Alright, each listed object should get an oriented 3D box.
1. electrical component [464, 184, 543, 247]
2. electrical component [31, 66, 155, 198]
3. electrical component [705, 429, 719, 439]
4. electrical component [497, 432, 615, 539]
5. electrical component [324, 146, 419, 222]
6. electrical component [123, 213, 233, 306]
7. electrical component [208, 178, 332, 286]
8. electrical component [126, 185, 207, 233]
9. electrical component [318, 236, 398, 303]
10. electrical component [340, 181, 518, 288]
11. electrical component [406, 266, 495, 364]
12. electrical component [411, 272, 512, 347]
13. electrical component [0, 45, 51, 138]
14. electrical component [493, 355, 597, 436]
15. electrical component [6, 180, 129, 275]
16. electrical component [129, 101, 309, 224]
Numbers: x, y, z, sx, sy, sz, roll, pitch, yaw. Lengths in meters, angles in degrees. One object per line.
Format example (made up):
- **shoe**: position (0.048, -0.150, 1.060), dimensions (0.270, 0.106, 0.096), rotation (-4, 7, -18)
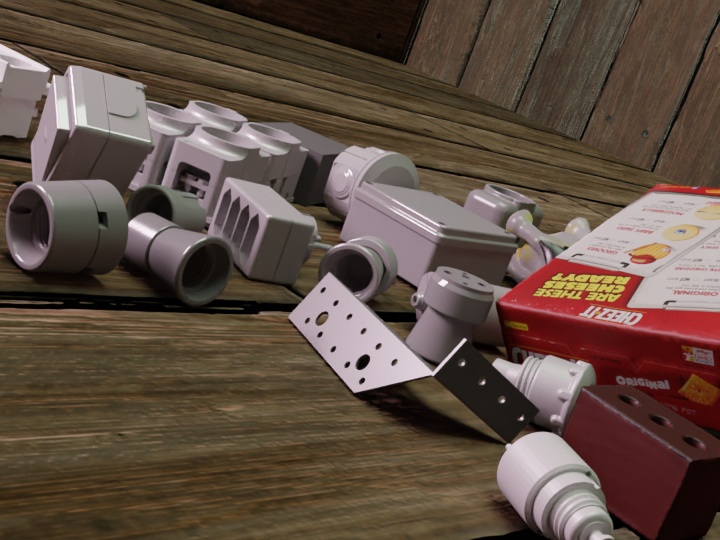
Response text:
- **electrical component**: position (0.148, -0.053, 1.132), dimensions (0.054, 0.059, 0.095), rotation (30, 17, 32)
- **electrical component**: position (-0.186, -0.079, 0.717), dimensions (0.061, 0.096, 0.061), rotation (11, 46, -32)
- **electrical component**: position (0.227, 0.074, 0.770), dimensions (0.062, 0.061, 0.096), rotation (17, 15, -12)
- **electrical component**: position (0.095, 0.108, 0.505), dimensions (0.040, 0.040, 0.078), rotation (14, 16, -24)
- **electrical component**: position (0.011, -0.072, 0.976), dimensions (0.080, 0.080, 0.051), rotation (5, 16, -46)
- **electrical component**: position (-0.114, -0.010, 0.653), dimensions (0.065, 0.044, 0.044), rotation (25, 14, 36)
- **electrical component**: position (-0.056, -0.025, 0.774), dimensions (0.076, 0.047, 0.083), rotation (11, 17, -33)
- **electrical component**: position (-0.131, -0.037, 0.734), dimensions (0.040, 0.040, 0.046), rotation (26, 10, 19)
- **electrical component**: position (0.000, 0.000, 0.764), dimensions (0.045, 0.045, 0.055), rotation (24, 14, 13)
- **electrical component**: position (0.059, -0.026, 0.917), dimensions (0.109, 0.056, 0.109), rotation (5, 21, -46)
- **electrical component**: position (0.060, 0.031, 0.710), dimensions (0.045, 0.055, 0.045), rotation (19, 14, -5)
- **electrical component**: position (0.072, 0.028, 0.763), dimensions (0.081, 0.043, 0.043), rotation (12, 17, -29)
- **electrical component**: position (-0.314, -0.154, 0.864), dimensions (0.121, 0.063, 0.079), rotation (28, 16, 26)
- **electrical component**: position (0.109, 0.072, 0.654), dimensions (0.062, 0.048, 0.048), rotation (19, 13, 23)
- **electrical component**: position (-0.167, -0.024, 0.609), dimensions (0.055, 0.055, 0.047), rotation (31, 21, 36)
- **electrical component**: position (-0.126, -0.097, 0.917), dimensions (0.105, 0.060, 0.186), rotation (23, 15, 12)
